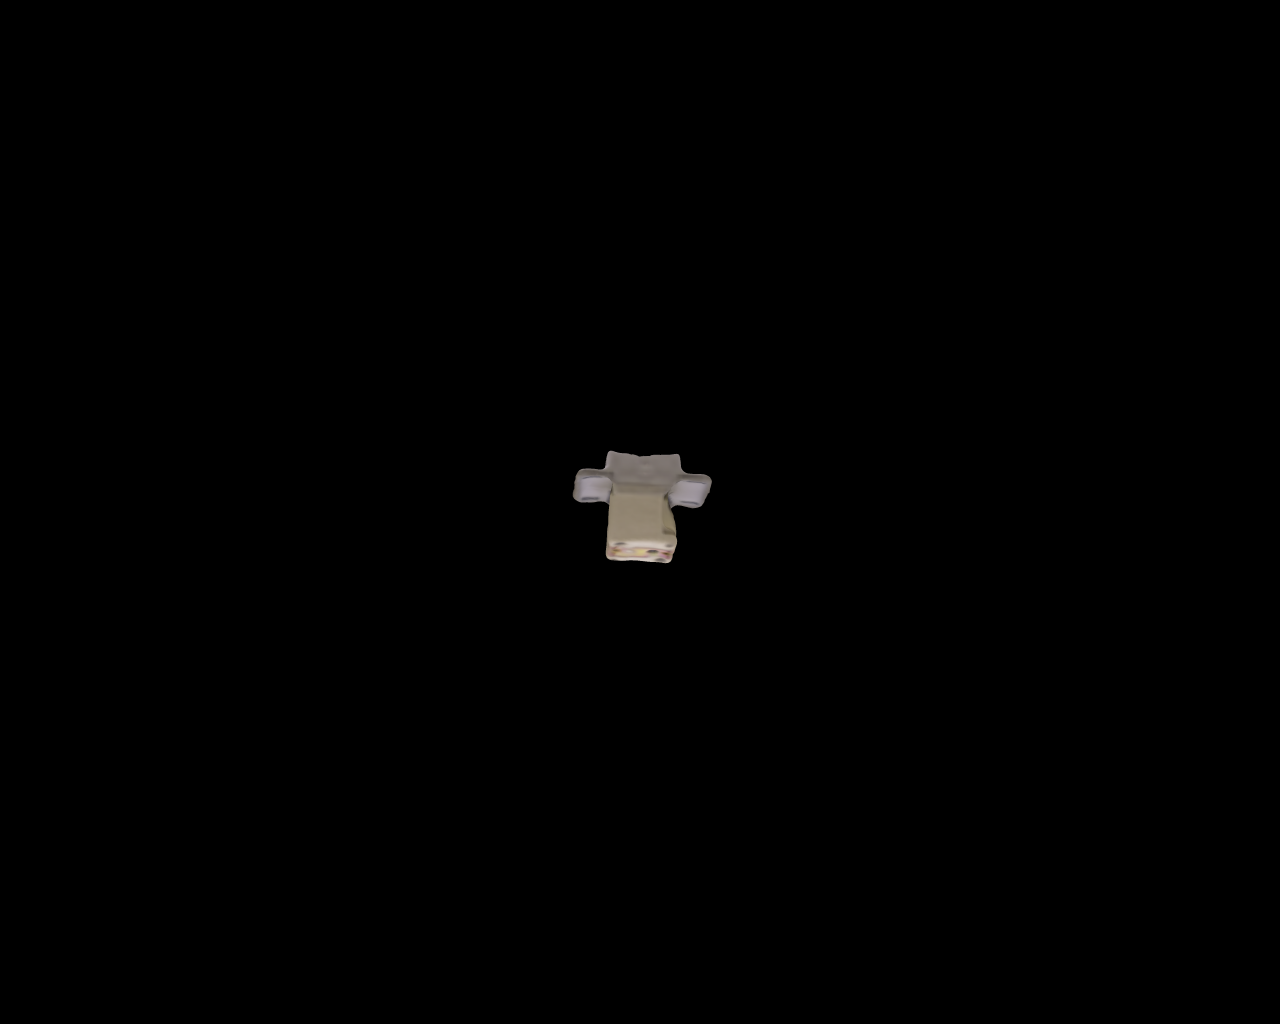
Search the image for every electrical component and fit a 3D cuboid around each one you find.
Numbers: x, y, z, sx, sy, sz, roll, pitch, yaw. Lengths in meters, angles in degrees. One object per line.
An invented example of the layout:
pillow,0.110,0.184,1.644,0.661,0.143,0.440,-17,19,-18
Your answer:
electrical component,0.001,-0.003,0.650,0.081,0.064,0.042,2,-24,-5
